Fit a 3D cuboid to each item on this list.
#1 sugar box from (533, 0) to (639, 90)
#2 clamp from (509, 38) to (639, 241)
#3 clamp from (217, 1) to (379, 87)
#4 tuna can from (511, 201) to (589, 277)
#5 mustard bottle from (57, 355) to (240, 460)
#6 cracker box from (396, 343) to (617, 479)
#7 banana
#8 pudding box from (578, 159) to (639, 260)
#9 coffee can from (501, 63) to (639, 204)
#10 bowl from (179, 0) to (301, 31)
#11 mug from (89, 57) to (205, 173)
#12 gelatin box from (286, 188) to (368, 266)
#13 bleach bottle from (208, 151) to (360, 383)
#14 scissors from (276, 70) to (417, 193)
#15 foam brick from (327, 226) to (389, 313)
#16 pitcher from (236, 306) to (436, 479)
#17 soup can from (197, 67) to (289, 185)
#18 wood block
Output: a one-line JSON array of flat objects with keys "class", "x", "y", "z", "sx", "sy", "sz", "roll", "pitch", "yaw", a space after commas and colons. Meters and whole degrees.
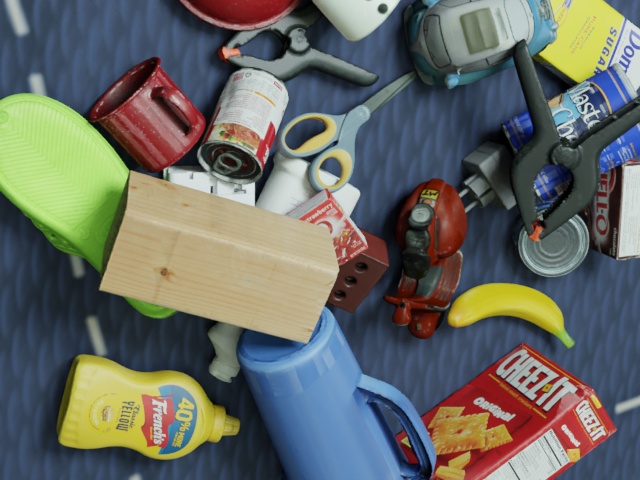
[{"class": "sugar box", "x": 0.294, "y": -0.226, "z": 1.205, "sx": 0.176, "sy": 0.048, "sz": 0.093, "roll": 29, "pitch": 94, "yaw": -19}, {"class": "clamp", "x": 0.245, "y": -0.100, "z": 1.105, "sx": 0.164, "sy": 0.036, "sz": 0.210, "roll": 22, "pitch": 115, "yaw": -1}, {"class": "clamp", "x": -0.018, "y": -0.200, "z": 1.118, "sx": 0.171, "sy": 0.039, "sz": 0.120, "roll": -21, "pitch": 94, "yaw": -10}, {"class": "tuna can", "x": 0.268, "y": -0.001, "z": 1.243, "sx": 0.086, "sy": 0.034, "sz": 0.086, "roll": 0, "pitch": 103, "yaw": -2}, {"class": "mustard bottle", "x": -0.179, "y": 0.186, "z": 1.147, "sx": 0.191, "sy": 0.058, "sz": 0.096, "roll": 13, "pitch": 97, "yaw": -20}, {"class": "cracker box", "x": 0.199, "y": 0.224, "z": 1.214, "sx": 0.213, "sy": 0.164, "sz": 0.072, "roll": -36, "pitch": 112, "yaw": -7}, {"class": "banana", "x": 0.218, "y": 0.080, "z": 1.235, "sx": 0.197, "sy": 0.070, "sz": 0.037, "roll": 11, "pitch": 130, "yaw": -32}, {"class": "pudding box", "x": 0.336, "y": -0.041, "z": 1.235, "sx": 0.039, "sy": 0.090, "sz": 0.113, "roll": -7, "pitch": 104, "yaw": -16}, {"class": "coffee can", "x": 0.285, "y": -0.116, "z": 1.172, "sx": 0.140, "sy": 0.102, "sz": 0.102, "roll": -28, "pitch": 110, "yaw": 14}, {"class": "bowl", "x": -0.076, "y": -0.292, "z": 1.056, "sx": 0.162, "sy": 0.055, "sz": 0.162, "roll": 0, "pitch": 90, "yaw": -14}, {"class": "mug", "x": -0.161, "y": -0.123, "z": 1.056, "sx": 0.081, "sy": 0.117, "sz": 0.093, "roll": 49, "pitch": 57, "yaw": -26}, {"class": "gelatin box", "x": -0.007, "y": 0.001, "z": 1.093, "sx": 0.089, "sy": 0.030, "sz": 0.073, "roll": -33, "pitch": 117, "yaw": 9}, {"class": "bleach bottle", "x": -0.057, "y": 0.035, "z": 1.149, "sx": 0.102, "sy": 0.068, "sz": 0.251, "roll": 26, "pitch": 96, "yaw": -21}, {"class": "scissors", "x": 0.044, "y": -0.112, "z": 1.128, "sx": 0.201, "sy": 0.016, "sz": 0.096, "roll": -22, "pitch": 89, "yaw": -31}, {"class": "foam brick", "x": 0.032, "y": 0.030, "z": 1.164, "sx": 0.053, "sy": 0.051, "sz": 0.078, "roll": 25, "pitch": 121, "yaw": -18}, {"class": "pitcher", "x": 0.012, "y": 0.185, "z": 1.133, "sx": 0.149, "sy": 0.145, "sz": 0.243, "roll": -31, "pitch": 123, "yaw": -14}, {"class": "soup can", "x": -0.077, "y": -0.116, "z": 1.082, "sx": 0.068, "sy": 0.069, "sz": 0.102, "roll": 31, "pitch": 57, "yaw": -21}, {"class": "wood block", "x": -0.097, "y": 0.017, "z": 1.022, "sx": 0.206, "sy": 0.090, "sz": 0.091, "roll": 16, "pitch": 116, "yaw": -15}]
